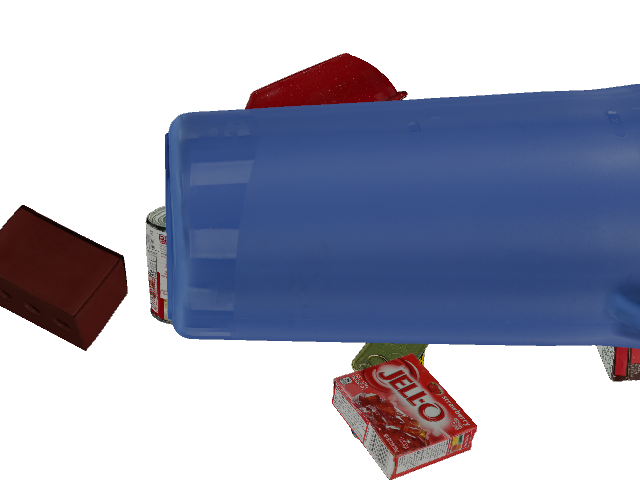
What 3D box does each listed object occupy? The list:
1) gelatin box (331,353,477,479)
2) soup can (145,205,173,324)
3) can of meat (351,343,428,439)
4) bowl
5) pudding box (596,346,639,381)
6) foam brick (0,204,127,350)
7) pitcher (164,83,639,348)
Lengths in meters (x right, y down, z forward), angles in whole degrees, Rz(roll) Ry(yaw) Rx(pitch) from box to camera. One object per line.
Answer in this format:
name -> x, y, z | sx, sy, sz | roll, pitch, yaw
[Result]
gelatin box -> 0.061, 0.129, 0.798 | 0.073, 0.030, 0.089 | -14, 41, -26
soup can -> -0.135, 0.022, 1.046 | 0.068, 0.102, 0.068 | 0, 23, 0
can of meat -> 0.069, 0.148, 1.082 | 0.057, 0.084, 0.102 | 13, 27, 19
bowl -> -0.009, -0.122, 0.936 | 0.162, 0.055, 0.162 | -22, 10, 4
pudding box -> 0.194, 0.023, 0.686 | 0.039, 0.090, 0.113 | -3, 27, 1
foam brick -> -0.170, 0.024, 0.680 | 0.078, 0.051, 0.053 | 26, -29, 11
pitcher -> 0.046, -0.016, 0.531 | 0.242, 0.145, 0.149 | -1, -6, -8
